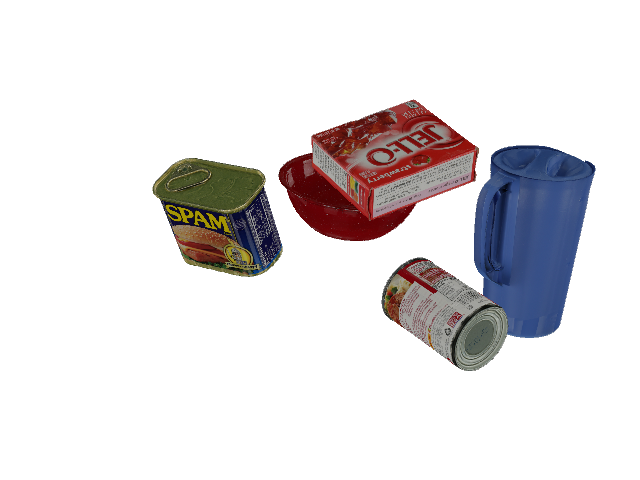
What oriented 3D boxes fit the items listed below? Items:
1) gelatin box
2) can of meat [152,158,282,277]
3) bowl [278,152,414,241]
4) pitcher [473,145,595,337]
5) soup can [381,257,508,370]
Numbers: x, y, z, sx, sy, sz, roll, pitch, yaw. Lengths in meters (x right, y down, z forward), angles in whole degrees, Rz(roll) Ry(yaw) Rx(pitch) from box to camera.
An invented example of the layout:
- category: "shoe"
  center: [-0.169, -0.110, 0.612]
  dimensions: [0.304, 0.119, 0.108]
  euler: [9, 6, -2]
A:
- category: "gelatin box"
  center: [0.049, -0.056, 0.716]
  dimensions: [0.089, 0.030, 0.073]
  euler: [-21, 43, -23]
- category: "can of meat"
  center: [-0.089, -0.019, 0.950]
  dimensions: [0.102, 0.084, 0.057]
  euler: [12, 47, 30]
- category: "bowl"
  center: [0.033, -0.043, 1.159]
  dimensions: [0.162, 0.055, 0.162]
  euler: [4, 26, -2]
- category: "pitcher"
  center: [0.272, 0.005, 1.416]
  dimensions: [0.149, 0.243, 0.145]
  euler: [5, 24, 4]
- category: "soup can"
  center: [0.114, 0.067, 0.980]
  dimensions: [0.068, 0.068, 0.102]
  euler: [0, 24, -39]
